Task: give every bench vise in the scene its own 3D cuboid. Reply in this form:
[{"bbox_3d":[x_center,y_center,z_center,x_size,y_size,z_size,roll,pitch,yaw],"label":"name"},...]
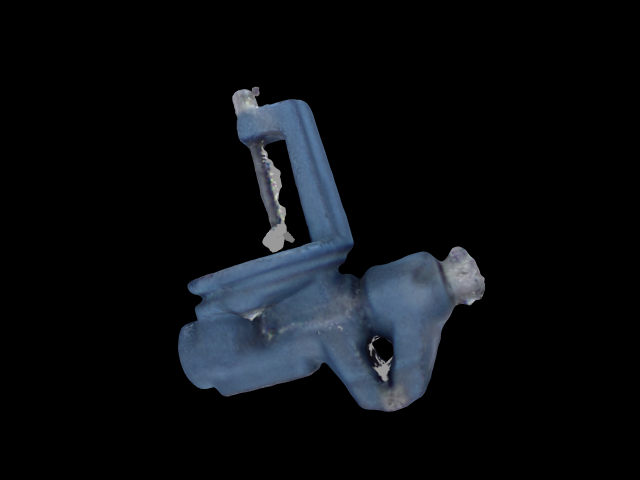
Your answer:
[{"bbox_3d":[0.003,0.001,0.412,0.207,0.220,0.121,0,0,-5],"label":"bench vise"}]
